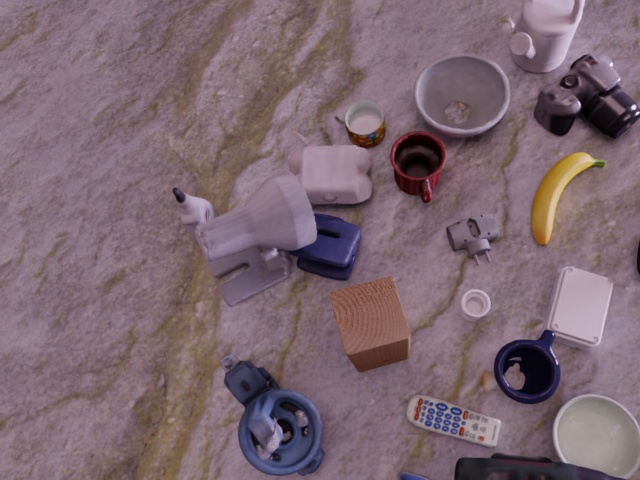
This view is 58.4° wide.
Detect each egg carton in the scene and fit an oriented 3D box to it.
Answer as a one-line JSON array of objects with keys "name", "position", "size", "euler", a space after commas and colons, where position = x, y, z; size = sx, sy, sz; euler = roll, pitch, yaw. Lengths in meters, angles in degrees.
[{"name": "egg carton", "position": [0.018, -0.113, 1.016], "size": [0.150, 0.069, 0.107], "euler": [-2, 70, 7]}]

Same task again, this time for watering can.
[{"name": "watering can", "position": [0.396, -0.382, 0.993], "size": [0.100, 0.194, 0.173], "euler": [18, 74, 14]}]

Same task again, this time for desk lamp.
[{"name": "desk lamp", "position": [-0.101, 0.002, 0.914], "size": [0.203, 0.214, 0.118], "euler": [-28, 69, -3]}]

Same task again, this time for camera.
[{"name": "camera", "position": [0.469, -0.238, 0.982], "size": [0.143, 0.101, 0.136], "euler": [-35, 70, -5]}]

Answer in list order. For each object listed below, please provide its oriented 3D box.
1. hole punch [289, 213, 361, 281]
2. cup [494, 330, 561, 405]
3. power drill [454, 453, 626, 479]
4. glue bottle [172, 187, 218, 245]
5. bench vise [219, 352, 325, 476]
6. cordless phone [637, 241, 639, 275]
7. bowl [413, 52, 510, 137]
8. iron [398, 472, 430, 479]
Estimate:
[{"name": "hole punch", "position": [0.009, 0.003, 0.964], "size": [0.108, 0.091, 0.101], "euler": [14, 73, 12]}, {"name": "cup", "position": [0.308, 0.189, 0.857], "size": [0.091, 0.095, 0.118], "euler": [32, 78, 17]}, {"name": "power drill", "position": [0.289, 0.323, 0.751], "size": [0.229, 0.208, 0.075], "euler": [1, 71, 8]}, {"name": "glue bottle", "position": [-0.213, -0.047, 0.968], "size": [0.037, 0.173, 0.078], "euler": [-8, 70, 5]}, {"name": "bench vise", "position": [-0.090, 0.254, 0.820], "size": [0.207, 0.220, 0.121], "euler": [30, 77, 16]}, {"name": "cordless phone", "position": [0.564, 0.005, 0.839], "size": [0.147, 0.185, 0.094], "euler": [-5, 70, 6]}, {"name": "bowl", "position": [0.251, -0.248, 1.029], "size": [0.167, 0.075, 0.167], "euler": [-2, 70, 7]}, {"name": "iron", "position": [0.195, 0.420, 0.766], "size": [0.119, 0.141, 0.258], "euler": [-42, 71, -8]}]
